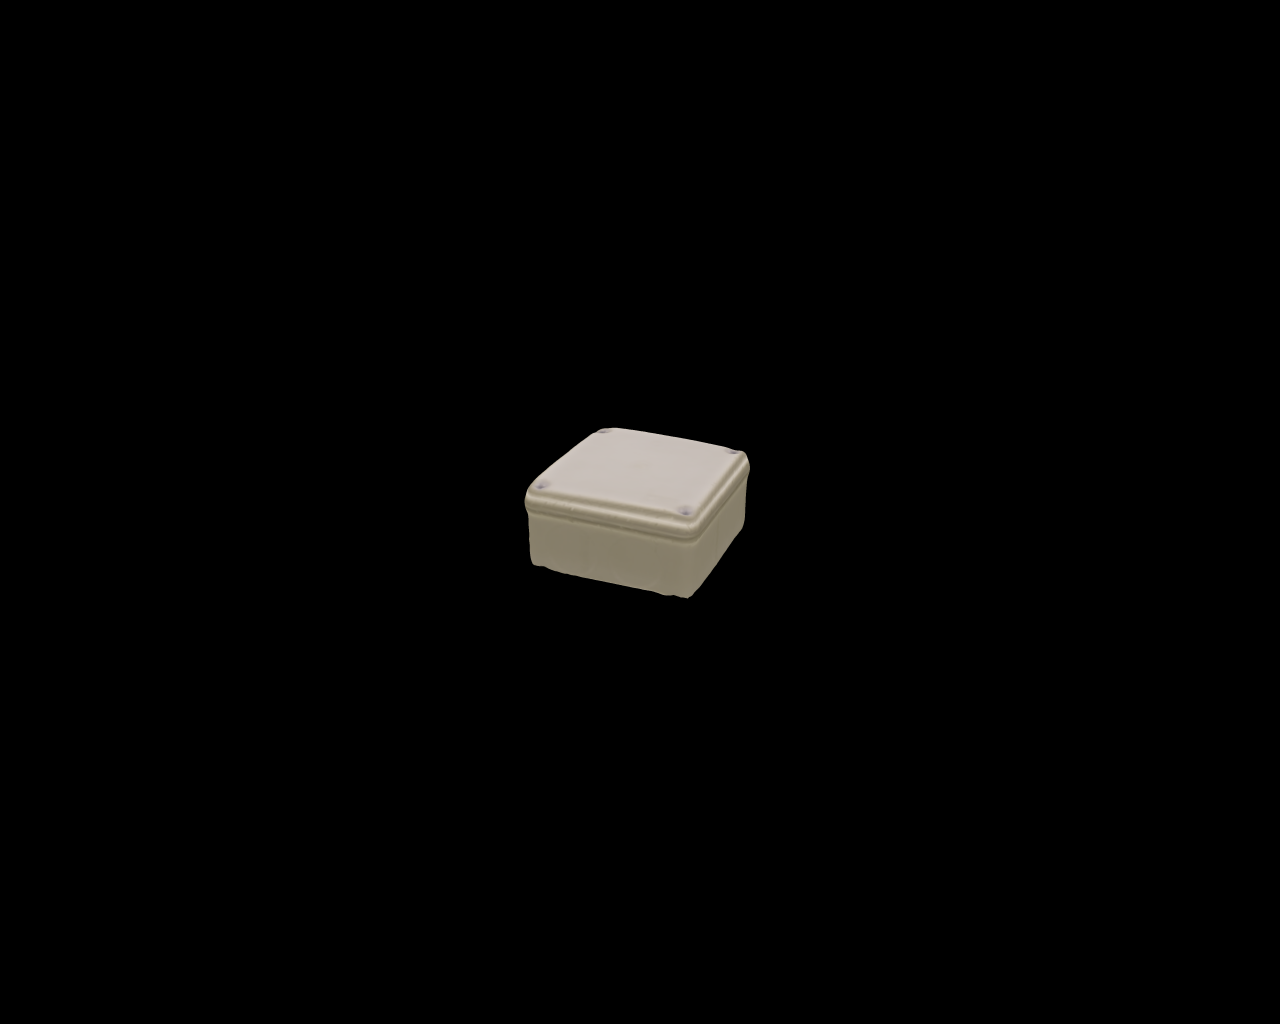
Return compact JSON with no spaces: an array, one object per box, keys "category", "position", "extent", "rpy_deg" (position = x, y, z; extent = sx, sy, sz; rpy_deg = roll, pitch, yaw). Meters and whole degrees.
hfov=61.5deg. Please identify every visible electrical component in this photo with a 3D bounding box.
[{"category":"electrical component","position":[0.001,-0.003,0.650],"extent":[0.109,0.056,0.109],"rpy_deg":[11,29,21]}]
